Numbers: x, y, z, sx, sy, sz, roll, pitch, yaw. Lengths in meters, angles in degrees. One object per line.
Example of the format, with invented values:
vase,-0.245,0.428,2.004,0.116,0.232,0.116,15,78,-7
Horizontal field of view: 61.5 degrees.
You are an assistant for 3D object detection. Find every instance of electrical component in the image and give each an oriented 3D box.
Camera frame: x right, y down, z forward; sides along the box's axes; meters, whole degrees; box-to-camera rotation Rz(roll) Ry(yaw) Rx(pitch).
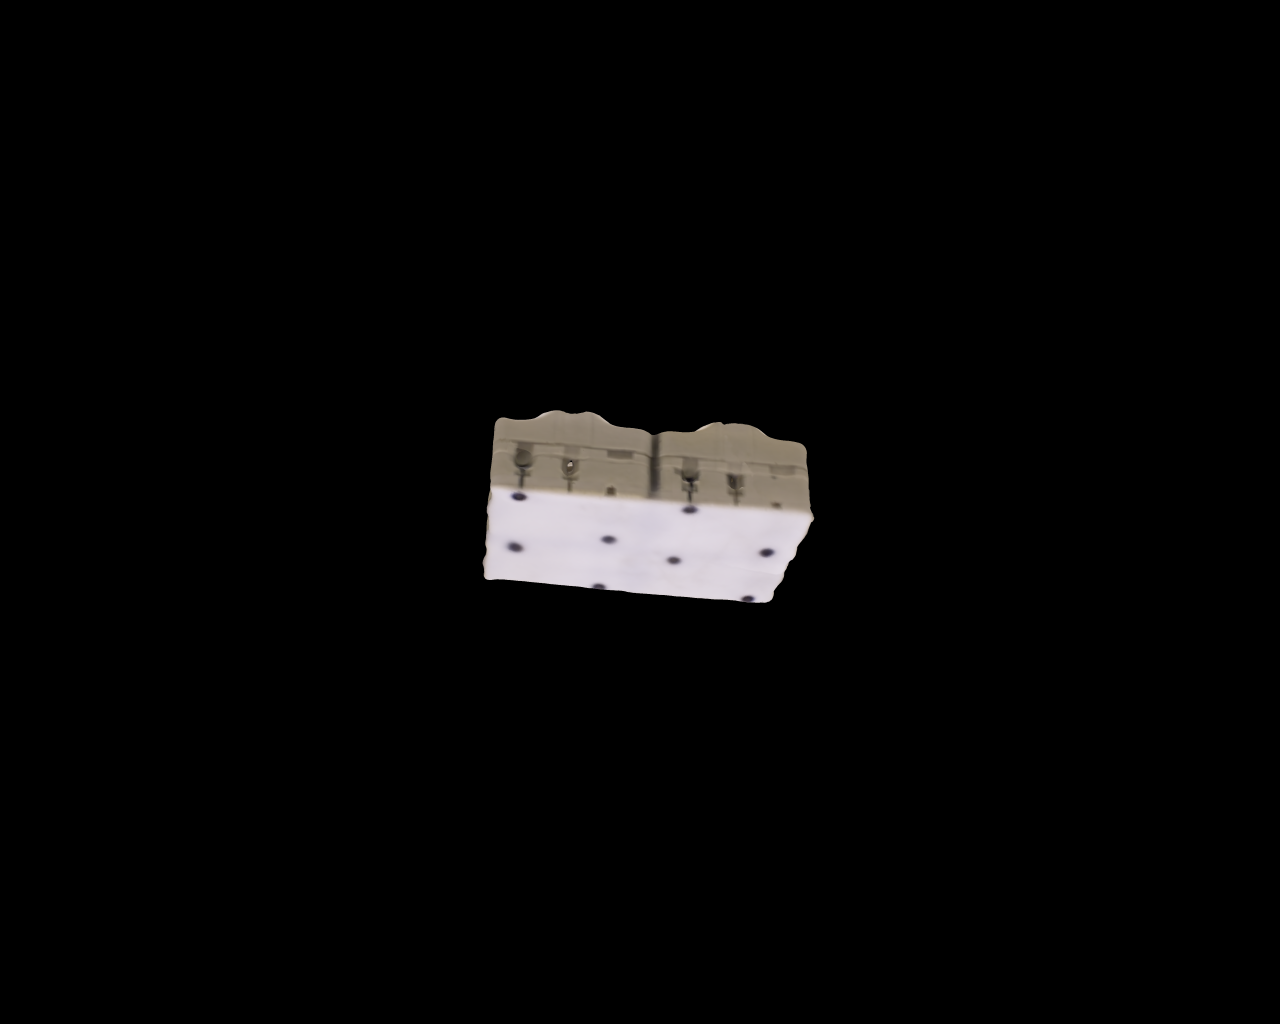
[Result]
electrical component,0.001,-0.003,0.650,0.186,0.060,0.105,5,-35,-7
